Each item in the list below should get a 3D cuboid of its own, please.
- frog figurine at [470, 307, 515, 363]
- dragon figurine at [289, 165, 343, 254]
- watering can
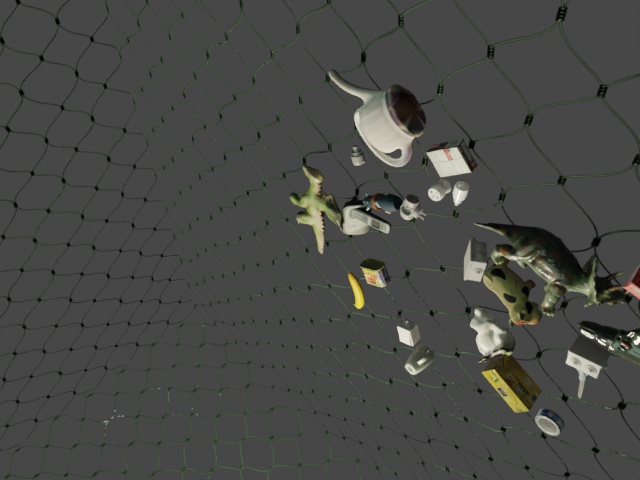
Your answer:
[{"bbox_3d":[0.542,0.294,1.637,0.134,0.123,0.163,100,162,-60],"label":"frog figurine"},{"bbox_3d":[0.006,-0.093,1.857,0.245,0.123,0.403,32,146,59],"label":"dragon figurine"},{"bbox_3d":[0.163,-0.365,1.447,0.346,0.105,0.222,57,148,-6],"label":"watering can"}]
